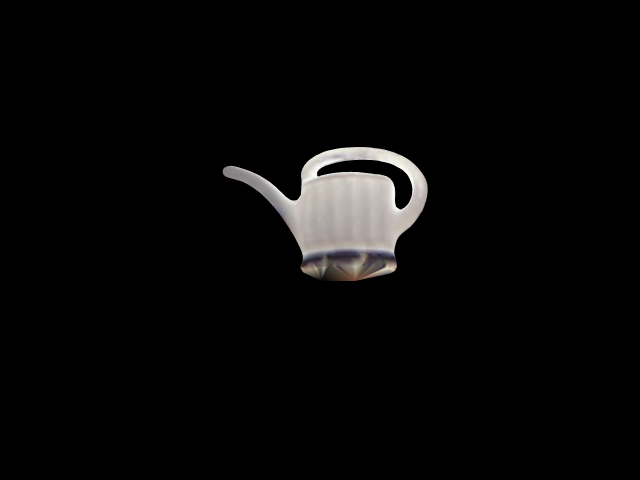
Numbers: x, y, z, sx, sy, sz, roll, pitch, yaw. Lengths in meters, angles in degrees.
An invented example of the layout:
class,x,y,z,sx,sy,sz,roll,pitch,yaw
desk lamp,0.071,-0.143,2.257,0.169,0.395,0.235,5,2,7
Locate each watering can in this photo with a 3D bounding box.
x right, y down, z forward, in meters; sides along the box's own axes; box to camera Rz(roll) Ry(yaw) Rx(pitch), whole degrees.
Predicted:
class,x,y,z,sx,sy,sz,roll,pitch,yaw
watering can,0.003,-0.043,0.850,0.347,0.227,0.103,-3,-16,11
